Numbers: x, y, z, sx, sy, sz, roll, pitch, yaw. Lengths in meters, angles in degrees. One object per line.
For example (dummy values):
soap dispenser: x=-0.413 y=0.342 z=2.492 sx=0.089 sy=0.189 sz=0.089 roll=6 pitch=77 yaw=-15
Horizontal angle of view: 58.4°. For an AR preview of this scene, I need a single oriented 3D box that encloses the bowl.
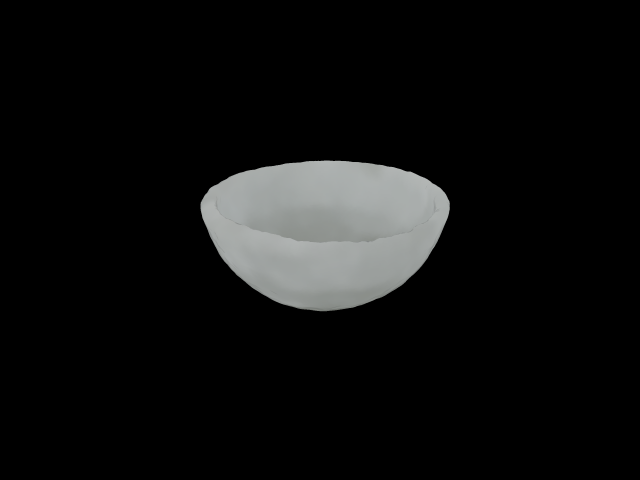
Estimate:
bowl: x=0.004 y=0.001 z=0.400 sx=0.167 sy=0.075 sz=0.167 roll=0 pitch=24 yaw=0
